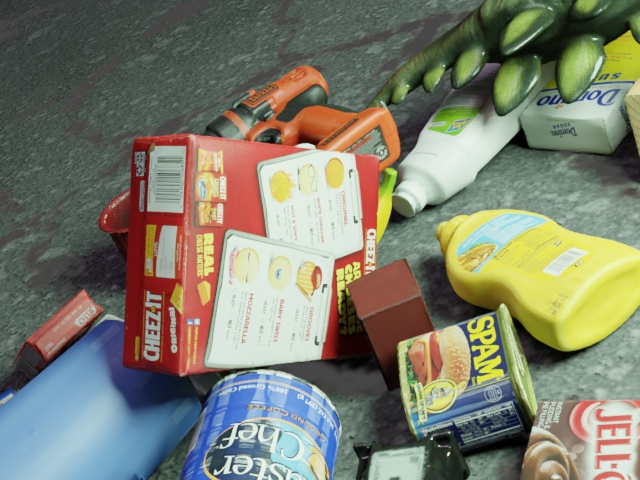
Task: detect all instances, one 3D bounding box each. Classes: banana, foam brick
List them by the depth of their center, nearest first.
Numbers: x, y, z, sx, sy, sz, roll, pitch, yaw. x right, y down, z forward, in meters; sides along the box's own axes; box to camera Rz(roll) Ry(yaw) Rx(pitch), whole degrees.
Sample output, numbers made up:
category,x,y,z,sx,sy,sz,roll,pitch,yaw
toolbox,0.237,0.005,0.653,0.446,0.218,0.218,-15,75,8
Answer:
category,x,y,z,sx,sy,sz,roll,pitch,yaw
foam brick,0.059,0.065,0.818,0.051,0.078,0.053,-21,31,3
banana,0.004,0.019,0.940,0.037,0.069,0.197,25,62,35

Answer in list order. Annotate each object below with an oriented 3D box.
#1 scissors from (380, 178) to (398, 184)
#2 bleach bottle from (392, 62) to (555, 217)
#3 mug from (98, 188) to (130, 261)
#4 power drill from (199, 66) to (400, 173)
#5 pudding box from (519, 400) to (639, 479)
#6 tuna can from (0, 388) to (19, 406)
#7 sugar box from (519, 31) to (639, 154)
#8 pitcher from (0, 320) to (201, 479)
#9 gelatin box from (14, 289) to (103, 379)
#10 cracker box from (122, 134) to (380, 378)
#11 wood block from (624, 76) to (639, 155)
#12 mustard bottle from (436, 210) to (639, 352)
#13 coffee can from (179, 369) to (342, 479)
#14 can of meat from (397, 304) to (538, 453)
category,x,y,z,sx,sy,sz,roll,pitch,yaw
scissors,-0.007,0.001,1.025,0.202,0.016,0.096,-24,32,2
bleach bottle,0.147,-0.113,1.047,0.250,0.068,0.103,-47,26,-27
mug,-0.155,-0.011,1.086,0.117,0.081,0.093,-32,31,-11
power drill,-0.031,-0.091,0.999,0.184,0.057,0.188,-39,38,-19
pudding box,0.171,0.146,0.649,0.090,0.039,0.113,-6,35,28
tuna can,-0.240,0.164,0.873,0.033,0.086,0.086,-37,32,-23
sugar box,0.278,-0.152,1.028,0.094,0.048,0.176,10,44,44
pitcher,-0.193,0.180,0.770,0.242,0.149,0.145,-46,25,-27
gelatin box,-0.246,0.091,1.006,0.073,0.030,0.089,-45,2,-30
cracker box,-0.046,0.011,0.802,0.072,0.164,0.213,3,2,39
wood block,0.351,-0.143,0.917,0.090,0.091,0.205,5,41,41
mustard bottle,0.156,0.019,0.838,0.096,0.058,0.192,-35,32,-19
coffee can,-0.044,0.170,0.705,0.103,0.103,0.140,-14,32,18
can of meat,0.104,0.102,0.752,0.084,0.057,0.102,-20,31,13
